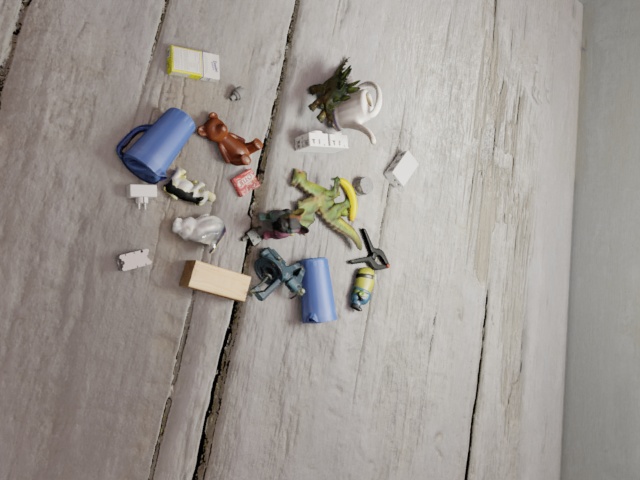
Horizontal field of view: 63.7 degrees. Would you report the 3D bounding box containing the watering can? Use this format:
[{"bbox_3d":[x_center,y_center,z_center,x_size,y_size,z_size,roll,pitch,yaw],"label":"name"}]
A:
[{"bbox_3d":[0.142,-0.493,2.047,0.102,0.223,0.356,42,44,-43],"label":"watering can"}]

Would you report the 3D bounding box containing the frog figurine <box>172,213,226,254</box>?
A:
[{"bbox_3d":[-0.397,-0.041,1.701,0.158,0.121,0.141,36,33,-18],"label":"frog figurine"}]

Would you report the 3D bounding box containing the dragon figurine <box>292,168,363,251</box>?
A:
[{"bbox_3d":[0.006,-0.102,2.022,0.244,0.122,0.408,-25,98,-17],"label":"dragon figurine"}]
